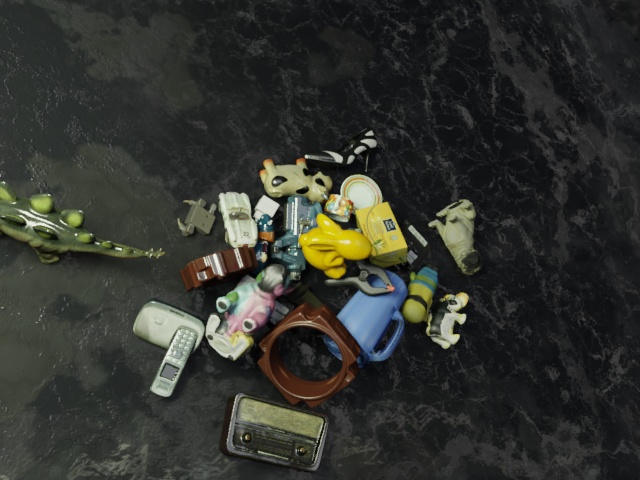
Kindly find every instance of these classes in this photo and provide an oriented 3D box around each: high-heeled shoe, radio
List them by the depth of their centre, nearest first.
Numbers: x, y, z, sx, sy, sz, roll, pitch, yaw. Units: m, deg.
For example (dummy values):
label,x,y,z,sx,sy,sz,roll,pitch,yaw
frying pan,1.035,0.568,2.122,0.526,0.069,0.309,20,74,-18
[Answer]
label,x,y,z,sx,sy,sz,roll,pitch,yaw
radio,-0.103,0.432,1.201,0.229,0.073,0.131,19,64,-15
high-heeled shoe,0.062,-0.271,1.523,0.248,0.086,0.145,6,80,-35

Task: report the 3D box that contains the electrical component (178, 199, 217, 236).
label,x,y,z,sx,sy,sz,roll,pitch,yaw
electrical component,-0.302,-0.054,1.316,0.078,0.045,0.102,33,60,-42

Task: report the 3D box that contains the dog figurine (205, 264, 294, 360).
label,x,y,z,sx,sy,sz,roll,pitch,yaw
dog figurine,-0.148,0.149,1.228,0.108,0.191,0.219,34,33,10

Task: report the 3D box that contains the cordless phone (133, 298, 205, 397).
label,x,y,z,sx,sy,sz,roll,pitch,yaw
cordless phone,-0.347,0.234,1.167,0.146,0.089,0.184,26,67,-13

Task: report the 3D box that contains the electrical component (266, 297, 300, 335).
label,x,y,z,sx,sy,sz,roll,pitch,yaw
electrical component,-0.099,0.186,1.310,0.119,0.048,0.075,39,62,-4

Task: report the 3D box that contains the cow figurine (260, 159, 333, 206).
label,x,y,z,sx,sy,sz,roll,pitch,yaw
cow figurine,-0.054,-0.148,1.433,0.195,0.085,0.127,-4,67,-27

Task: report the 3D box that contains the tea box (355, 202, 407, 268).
label,x,y,z,sx,sy,sz,roll,pitch,yaw
tea box,0.163,-0.012,1.436,0.098,0.068,0.170,-16,49,-3

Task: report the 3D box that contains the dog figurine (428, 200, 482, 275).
label,x,y,z,sx,sy,sz,roll,pitch,yaw
dog figurine,0.433,-0.009,1.598,0.172,0.121,0.190,-39,103,-26

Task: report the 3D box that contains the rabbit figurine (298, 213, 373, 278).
label,x,y,z,sx,sy,sz,roll,pitch,yaw
rabbit figurine,0.042,0.005,1.243,0.162,0.173,0.122,39,67,-34

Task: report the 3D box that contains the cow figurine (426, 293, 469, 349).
label,x,y,z,sx,sy,sz,roll,pitch,yaw
cow figurine,0.350,0.206,1.490,0.098,0.068,0.167,30,61,-5

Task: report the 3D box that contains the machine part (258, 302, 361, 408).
label,x,y,z,sx,sy,sz,roll,pitch,yaw
machine part,-0.025,0.263,1.227,0.201,0.201,0.087,51,17,-2

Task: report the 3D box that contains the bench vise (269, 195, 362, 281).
label,x,y,z,sx,sy,sz,roll,pitch,yaw
bench vise,-0.006,-0.002,1.383,0.241,0.129,0.223,3,73,-18

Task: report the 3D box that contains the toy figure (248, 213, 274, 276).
label,x,y,z,sx,sy,sz,roll,pitch,yaw
toy figure,-0.149,0.011,1.331,0.064,0.057,0.154,16,83,13

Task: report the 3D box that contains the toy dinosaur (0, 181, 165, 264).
label,x,y,z,sx,sy,sz,roll,pitch,yaw
toy dinosaur,-0.558,-0.022,1.102,0.471,0.198,0.105,15,69,-16

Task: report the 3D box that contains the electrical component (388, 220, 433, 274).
label,x,y,z,sx,sy,sz,roll,pitch,yaw
electrical component,0.234,0.026,1.509,0.115,0.058,0.134,48,60,1

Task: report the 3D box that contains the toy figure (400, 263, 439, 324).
label,x,y,z,sx,sy,sz,roll,pitch,yaw
toy figure,0.270,0.143,1.462,0.082,0.089,0.180,17,63,26

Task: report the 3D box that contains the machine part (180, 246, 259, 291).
label,x,y,z,sx,sy,sz,roll,pitch,yaw
machine part,-0.228,0.068,1.229,0.179,0.179,0.056,-16,82,-28

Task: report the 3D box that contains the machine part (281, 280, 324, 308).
label,x,y,z,sx,sy,sz,roll,pitch,yaw
machine part,-0.026,0.157,1.335,0.139,0.039,0.084,39,47,24

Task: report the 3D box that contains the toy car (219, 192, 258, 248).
label,x,y,z,sx,sy,sz,roll,pitch,yaw
toy car,-0.201,-0.054,1.315,0.073,0.056,0.202,-2,44,-20
